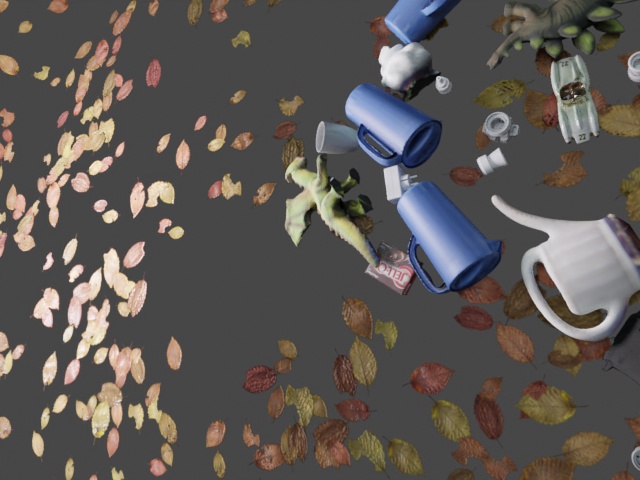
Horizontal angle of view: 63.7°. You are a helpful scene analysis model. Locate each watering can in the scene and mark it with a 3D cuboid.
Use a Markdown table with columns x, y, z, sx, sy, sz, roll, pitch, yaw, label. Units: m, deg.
| x | y | z | sx | sy | sz | roll | pitch | yaw | label |
| --- | --- | --- | --- | --- | --- | --- | --- | --- | --- |
| 0.502 | 0.019 | 1.023 | 0.222 | 0.103 | 0.353 | -28 | 66 | 20 | watering can |

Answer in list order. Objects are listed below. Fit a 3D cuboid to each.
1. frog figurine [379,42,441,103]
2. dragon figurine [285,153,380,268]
| x | y | z | sx | sy | sz | roll | pitch | yaw | label |
| --- | --- | --- | --- | --- | --- | --- | --- | --- | --- |
| 0.208 | -0.448 | 1.312 | 0.135 | 0.123 | 0.161 | -47 | 70 | 35 | frog figurine |
| 0.004 | -0.068 | 1.358 | 0.239 | 0.122 | 0.418 | -37 | 59 | 37 | dragon figurine |
